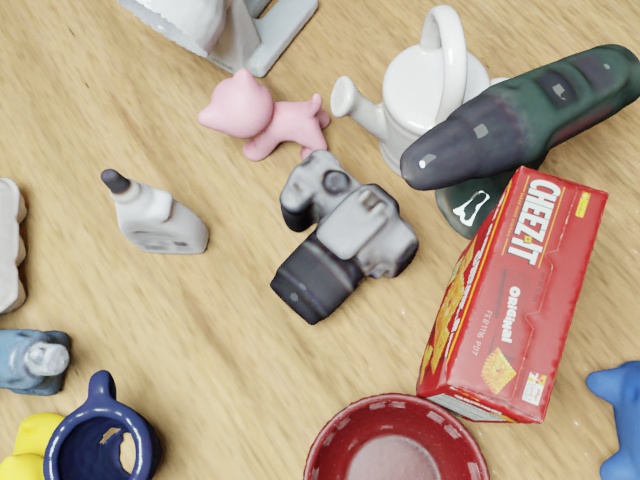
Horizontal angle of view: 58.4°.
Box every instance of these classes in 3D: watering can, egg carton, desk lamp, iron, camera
[{"bbox_3d":[0.101,-0.134,0.542,0.173,0.194,0.101,-26,73,-4],"label":"watering can"},{"bbox_3d":[-0.360,0.010,0.592,0.107,0.069,0.150,-10,72,1],"label":"egg carton"},{"bbox_3d":[-0.106,-0.262,0.585,0.117,0.213,0.203,32,77,13],"label":"desk lamp"},{"bbox_3d":[0.367,0.150,0.465,0.258,0.141,0.118,-3,72,3],"label":"iron"},{"bbox_3d":[0.005,0.002,0.555,0.143,0.101,0.137,41,80,14],"label":"camera"}]

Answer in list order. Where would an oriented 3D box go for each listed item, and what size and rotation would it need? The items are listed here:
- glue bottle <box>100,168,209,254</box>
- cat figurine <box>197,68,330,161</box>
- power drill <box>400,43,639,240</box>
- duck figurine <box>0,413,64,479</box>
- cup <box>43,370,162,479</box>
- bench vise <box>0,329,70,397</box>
[{"bbox_3d":[-0.161,-0.027,0.536,0.078,0.173,0.037,3,73,5],"label":"glue bottle"},{"bbox_3d":[-0.056,-0.132,0.592,0.127,0.118,0.067,-1,73,3],"label":"cat figurine"},{"bbox_3d":[0.165,-0.075,0.513,0.230,0.208,0.075,-31,73,-6],"label":"power drill"},{"bbox_3d":[-0.256,0.208,0.515,0.077,0.086,0.104,-18,72,-2],"label":"duck figurine"},{"bbox_3d":[-0.183,0.179,0.515,0.091,0.095,0.118,-9,72,1],"label":"cup"},{"bbox_3d":[-0.334,0.084,0.488,0.207,0.220,0.121,-16,72,-1],"label":"bench vise"}]
